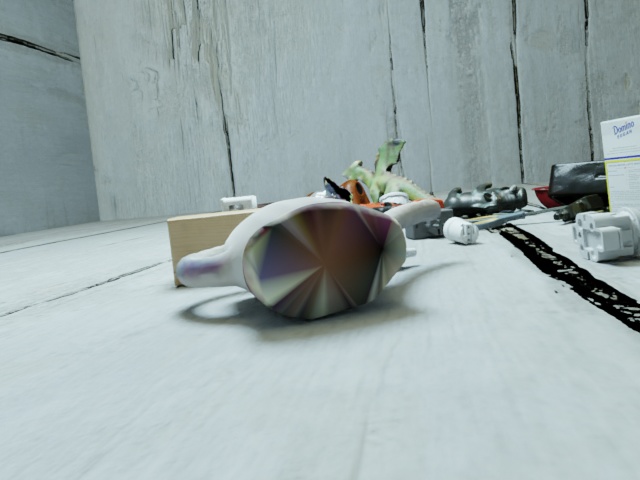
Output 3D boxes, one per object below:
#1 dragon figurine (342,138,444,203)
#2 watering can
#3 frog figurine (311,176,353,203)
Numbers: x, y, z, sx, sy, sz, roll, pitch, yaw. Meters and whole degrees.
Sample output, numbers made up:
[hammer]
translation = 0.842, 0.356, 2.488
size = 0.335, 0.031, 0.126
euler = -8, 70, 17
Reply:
[dragon figurine]
translation = 0.229, -0.201, 1.618
size = 0.122, 0.243, 0.409
euler = -3, 0, -44
[watering can]
translation = 0.021, -0.002, 0.556
size = 0.349, 0.103, 0.225
euler = -14, 9, -16
[frog figurine]
translation = 0.004, -0.065, 1.293
size = 0.157, 0.124, 0.137
euler = -42, -23, 24
